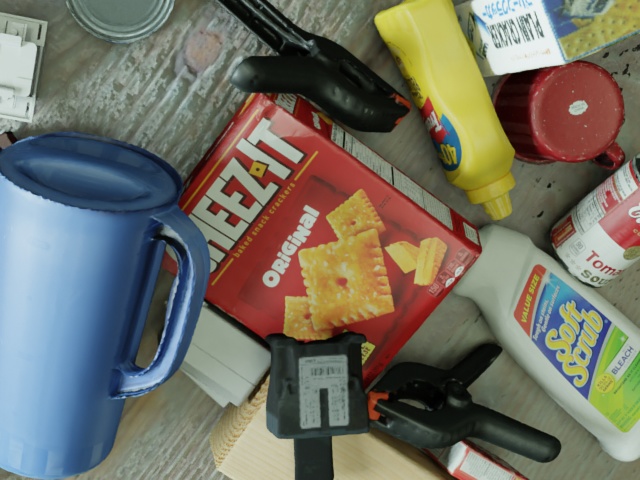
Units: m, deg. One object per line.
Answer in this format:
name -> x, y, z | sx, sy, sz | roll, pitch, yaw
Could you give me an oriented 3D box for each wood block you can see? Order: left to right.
wood block -> 0.020, 0.191, 0.883 | 0.206, 0.090, 0.091 | 34, 91, -13

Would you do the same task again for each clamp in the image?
clamp -> -0.007, -0.128, 0.812 | 0.209, 0.164, 0.036 | 28, 119, -32
clamp -> 0.106, 0.125, 0.868 | 0.171, 0.120, 0.039 | 11, 121, -24

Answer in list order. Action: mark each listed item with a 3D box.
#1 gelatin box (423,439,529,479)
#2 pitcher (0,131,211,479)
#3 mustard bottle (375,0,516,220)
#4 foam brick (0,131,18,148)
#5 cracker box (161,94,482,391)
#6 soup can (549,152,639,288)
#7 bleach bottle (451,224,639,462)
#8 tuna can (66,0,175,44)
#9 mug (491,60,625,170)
gelatin box -> 0.133, 0.190, 0.902 | 0.073, 0.089, 0.030 | 31, 88, -12
pitcher -> -0.178, 0.055, 0.782 | 0.144, 0.149, 0.243 | 4, 116, -23
mustard bottle -> 0.109, -0.104, 0.855 | 0.058, 0.096, 0.191 | -27, 101, -7
foam brick -> -0.260, -0.044, 0.823 | 0.078, 0.051, 0.053 | -31, 101, -4
cracker box -> -0.006, 0.001, 0.839 | 0.213, 0.072, 0.164 | 36, 108, -11
soup can -> 0.248, -0.015, 0.882 | 0.068, 0.068, 0.102 | 35, 127, -12
bleach bottle -> 0.194, 0.076, 0.911 | 0.250, 0.068, 0.102 | 38, 87, -10
tuna can -> -0.155, -0.196, 0.829 | 0.086, 0.034, 0.086 | -1, 98, -9
mug -> 0.205, -0.098, 0.879 | 0.117, 0.081, 0.093 | 42, 89, -12
